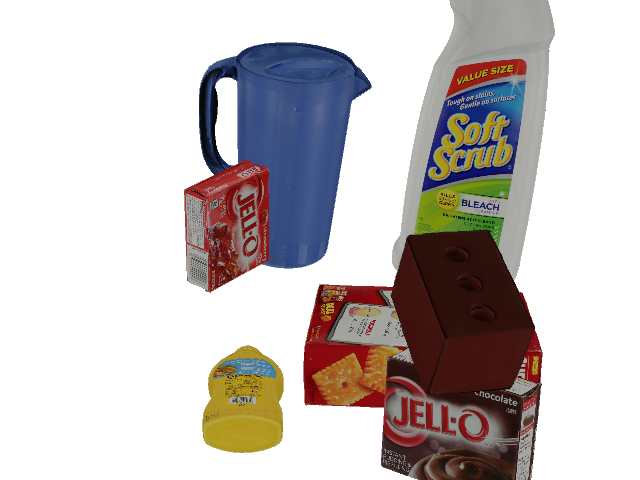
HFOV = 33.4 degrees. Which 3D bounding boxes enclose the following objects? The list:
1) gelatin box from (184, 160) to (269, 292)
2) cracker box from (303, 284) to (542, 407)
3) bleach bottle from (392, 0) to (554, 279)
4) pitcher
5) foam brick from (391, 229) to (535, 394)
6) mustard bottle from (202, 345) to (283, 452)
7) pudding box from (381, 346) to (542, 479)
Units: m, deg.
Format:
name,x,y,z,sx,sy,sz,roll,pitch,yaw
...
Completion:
name,x,y,z,sx,sy,sz,roll,pitch,yaw
gelatin box,-0.075,-0.012,0.870,0.030,0.089,0.073,23,35,33
cracker box,0.096,0.103,1.036,0.214,0.072,0.164,2,17,4
bleach bottle,0.113,-0.092,0.788,0.103,0.251,0.068,9,25,14
pitcher,-0.046,-0.096,1.215,0.144,0.243,0.149,-20,38,-40
foam brick,0.078,0.040,0.599,0.053,0.078,0.051,-4,-44,-16
mustard bottle,-0.095,0.189,1.348,0.096,0.058,0.191,-2,26,0
pudding box,0.101,0.135,0.781,0.114,0.090,0.039,12,19,31
